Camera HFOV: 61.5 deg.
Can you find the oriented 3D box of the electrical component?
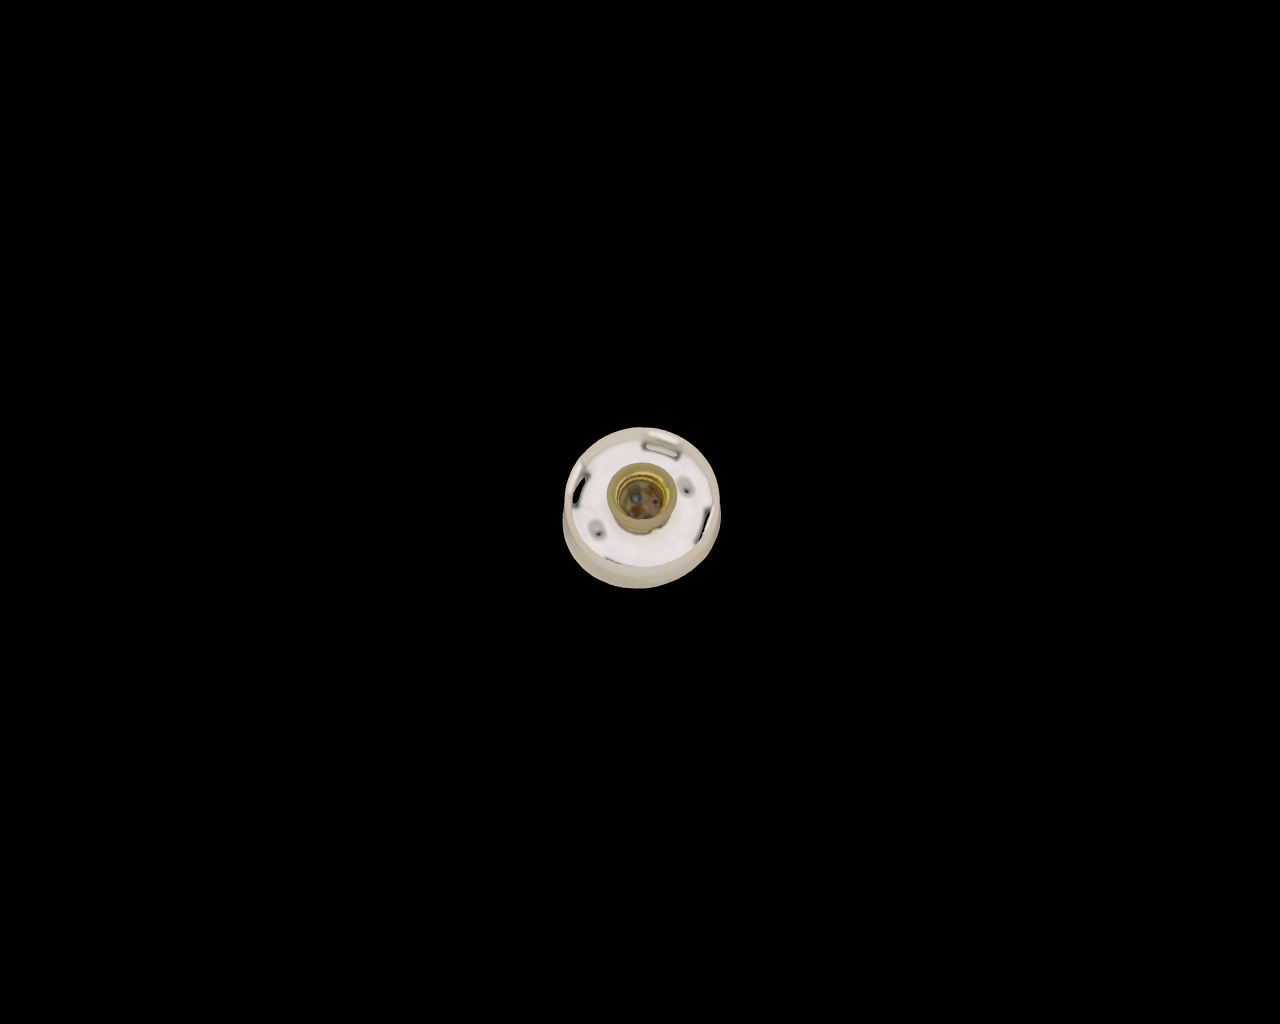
[{"bbox_3d":[0.001,-0.003,0.650,0.099,0.099,0.064,0,-18,0],"label":"electrical component"}]
